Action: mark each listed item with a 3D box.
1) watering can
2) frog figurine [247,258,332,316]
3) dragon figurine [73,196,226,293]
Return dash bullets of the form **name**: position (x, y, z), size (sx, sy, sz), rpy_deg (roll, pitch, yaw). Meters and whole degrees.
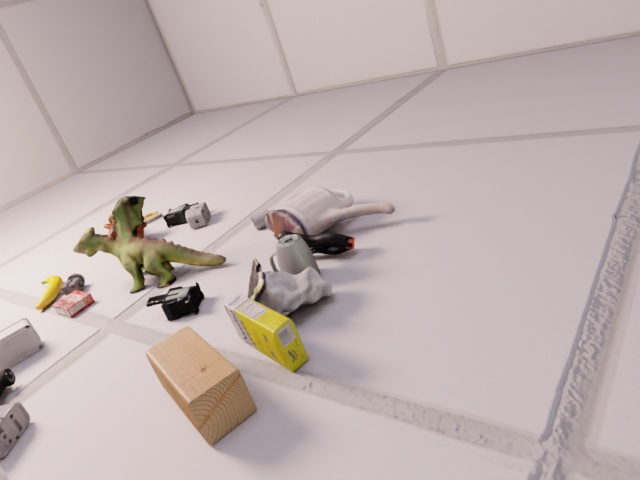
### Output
- **watering can**: position (0.004, -0.065, 1.298), size (0.227, 0.102, 0.349), rpy_deg (-35, 29, -28)
- **frog figurine**: position (-0.061, 0.107, 1.035), size (0.159, 0.123, 0.137), rpy_deg (14, -3, -18)
- **dragon figurine**: position (-0.461, -0.002, 1.350), size (0.409, 0.239, 0.124), rpy_deg (-14, 19, 16)
